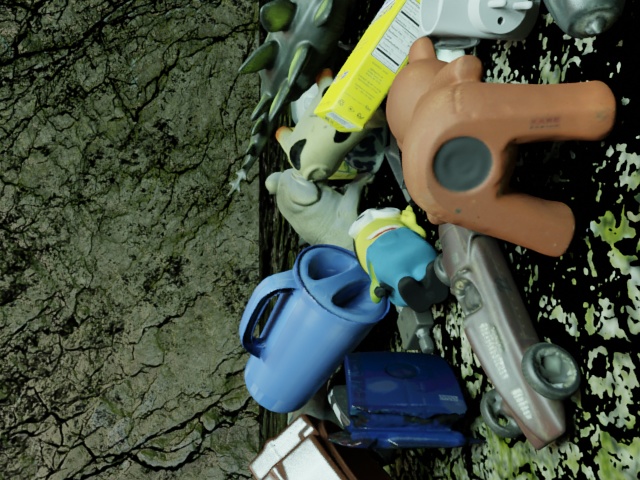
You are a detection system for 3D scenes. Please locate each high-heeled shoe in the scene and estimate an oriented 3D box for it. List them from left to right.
[{"bbox_3d":[0.055,0.258,0.762,0.249,0.086,0.145,-106,15,-64],"label":"high-heeled shoe"}]

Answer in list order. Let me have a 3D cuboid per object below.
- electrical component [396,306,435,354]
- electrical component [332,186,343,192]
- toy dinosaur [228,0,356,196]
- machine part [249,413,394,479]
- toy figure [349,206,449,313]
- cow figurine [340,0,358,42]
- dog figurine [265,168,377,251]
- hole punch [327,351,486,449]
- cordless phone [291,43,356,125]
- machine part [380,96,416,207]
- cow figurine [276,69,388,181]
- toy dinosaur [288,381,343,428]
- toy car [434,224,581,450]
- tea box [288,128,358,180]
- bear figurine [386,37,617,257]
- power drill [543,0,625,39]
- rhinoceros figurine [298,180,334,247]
[{"bbox_3d":[0.108,0.096,0.618,0.063,0.021,0.094,101,163,-46],"label":"electrical component"},{"bbox_3d":[0.035,-0.045,0.906,0.078,0.045,0.102,126,142,-69],"label":"electrical component"},{"bbox_3d":[-0.028,-0.256,0.725,0.198,0.105,0.470,-50,-10,-49],"label":"toy dinosaur"},{"bbox_3d":[0.036,0.277,0.536,0.202,0.087,0.200,45,176,32],"label":"machine part"},{"bbox_3d":[0.083,0.023,0.598,0.180,0.082,0.089,-121,31,-63],"label":"toy figure"},{"bbox_3d":[0.021,-0.372,0.910,0.167,0.068,0.098,133,129,-75],"label":"cow figurine"},{"bbox_3d":[0.001,-0.003,0.793,0.121,0.172,0.190,94,-179,-81],"label":"dog figurine"},{"bbox_3d":[0.078,0.155,0.523,0.115,0.142,0.092,99,175,-78],"label":"hole punch"},{"bbox_3d":[0.030,-0.248,0.875,0.184,0.089,0.146,27,119,56],"label":"cordless phone"},{"bbox_3d":[0.090,-0.106,0.595,0.138,0.039,0.084,72,-170,-52],"label":"machine part"},{"bbox_3d":[0.032,-0.152,0.675,0.195,0.085,0.127,-46,47,30],"label":"cow figurine"},{"bbox_3d":[-0.008,0.301,0.948,0.405,0.131,0.192,-159,66,-76],"label":"toy dinosaur"},{"bbox_3d":[0.134,0.058,0.423,0.089,0.053,0.202,109,159,-50],"label":"toy car"},{"bbox_3d":[0.001,-0.154,0.937,0.170,0.098,0.068,-126,35,-68],"label":"tea box"},{"bbox_3d":[0.116,-0.084,0.413,0.196,0.132,0.120,-73,-9,-64],"label":"bear figurine"},{"bbox_3d":[0.154,-0.251,0.261,0.207,0.086,0.232,95,172,-63],"label":"power drill"},{"bbox_3d":[-0.005,-0.026,0.961,0.112,0.073,0.190,53,-149,-46],"label":"rhinoceros figurine"}]
